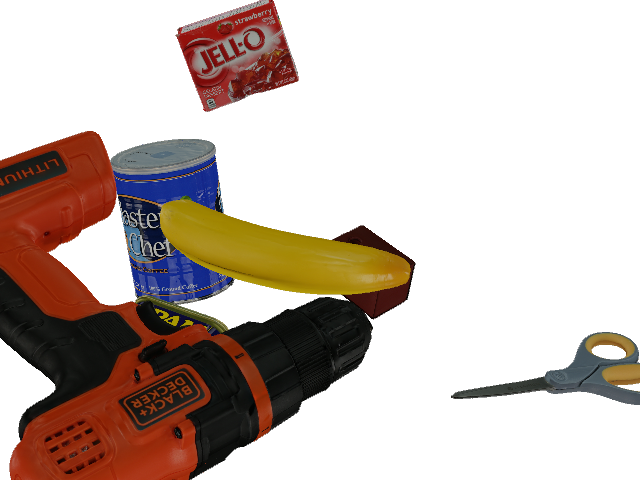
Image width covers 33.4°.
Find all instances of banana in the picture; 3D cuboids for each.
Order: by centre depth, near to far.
[{"bbox_3d":[-0.039,0.001,0.700,0.198,0.037,0.069,19,36,31],"label":"banana"}]

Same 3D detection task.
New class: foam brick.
[{"bbox_3d":[0.047,0.031,1.065,0.052,0.051,0.078,-26,48,-36],"label":"foam brick"}]

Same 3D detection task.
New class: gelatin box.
[{"bbox_3d":[-0.072,-0.161,0.927,0.089,0.073,0.030,-18,24,4],"label":"gelatin box"}]

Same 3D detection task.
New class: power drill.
[{"bbox_3d":[-0.092,0.029,0.517,0.184,0.057,0.188,-24,56,-31],"label":"power drill"}]

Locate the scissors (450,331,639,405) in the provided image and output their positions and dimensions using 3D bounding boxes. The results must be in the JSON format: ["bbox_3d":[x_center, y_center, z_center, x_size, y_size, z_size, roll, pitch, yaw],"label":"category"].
[{"bbox_3d":[0.196,0.105,0.882,0.201,0.016,0.096,4,30,-9],"label":"scissors"}]

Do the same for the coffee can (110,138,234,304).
[{"bbox_3d":[-0.145,-0.020,1.058,0.103,0.140,0.103,-6,19,2],"label":"coffee can"}]

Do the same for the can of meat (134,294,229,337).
[{"bbox_3d":[-0.133,0.095,0.850,0.102,0.057,0.083,17,33,27],"label":"can of meat"}]
